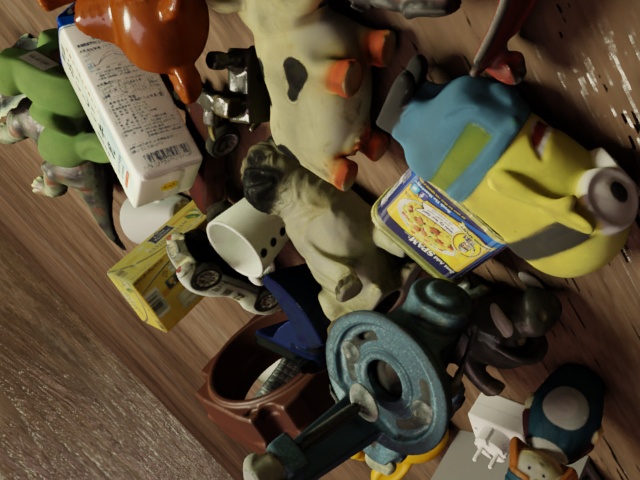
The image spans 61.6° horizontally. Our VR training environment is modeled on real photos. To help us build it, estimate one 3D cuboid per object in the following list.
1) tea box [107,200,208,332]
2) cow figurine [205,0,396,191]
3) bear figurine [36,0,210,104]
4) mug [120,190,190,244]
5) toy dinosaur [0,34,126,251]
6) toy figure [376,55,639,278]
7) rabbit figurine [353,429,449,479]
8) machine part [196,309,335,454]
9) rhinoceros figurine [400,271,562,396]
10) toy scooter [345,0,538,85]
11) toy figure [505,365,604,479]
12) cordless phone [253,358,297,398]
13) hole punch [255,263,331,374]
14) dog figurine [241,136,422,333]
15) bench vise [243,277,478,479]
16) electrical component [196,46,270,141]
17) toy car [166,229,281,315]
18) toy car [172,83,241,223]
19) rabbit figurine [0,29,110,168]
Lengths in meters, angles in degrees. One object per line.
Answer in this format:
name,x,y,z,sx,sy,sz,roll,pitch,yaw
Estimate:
tea box,-0.189,0.030,0.740,0.068,0.169,0.098,12,136,40
cow figurine,-0.013,-0.140,0.407,0.127,0.085,0.194,26,150,24
bear figurine,-0.163,-0.195,0.414,0.120,0.132,0.196,100,153,-57
mug,-0.241,-0.045,0.810,0.107,0.081,0.109,1,124,34
toy dinosaur,-0.399,-0.148,0.833,0.192,0.131,0.404,-3,132,52
toy figure,0.123,-0.049,0.360,0.180,0.082,0.089,33,160,8
rabbit figurine,0.093,0.278,0.764,0.173,0.122,0.162,6,120,13
machine part,-0.051,0.175,0.725,0.202,0.201,0.087,5,131,47
rhinoceros figurine,0.145,0.082,0.512,0.112,0.073,0.190,59,150,-5
toy scooter,0.072,-0.155,0.295,0.184,0.075,0.135,21,145,26
toy figure,0.202,0.182,0.477,0.064,0.154,0.057,-1,130,52
cordless phone,-0.092,0.227,0.857,0.147,0.184,0.088,18,146,36
hole punch,-0.001,0.084,0.617,0.116,0.142,0.092,19,107,38
dog figurine,0.002,-0.005,0.562,0.191,0.121,0.172,44,151,29
bench vise,0.034,0.142,0.438,0.129,0.240,0.223,46,134,24
electrical component,-0.063,-0.128,0.470,0.045,0.102,0.078,12,118,32
toy car,-0.121,0.047,0.710,0.201,0.056,0.074,28,-155,-48
toy car,-0.128,-0.098,0.624,0.089,0.053,0.202,56,153,22
rabbit figurine,-0.322,-0.166,0.712,0.159,0.121,0.170,21,134,-4
